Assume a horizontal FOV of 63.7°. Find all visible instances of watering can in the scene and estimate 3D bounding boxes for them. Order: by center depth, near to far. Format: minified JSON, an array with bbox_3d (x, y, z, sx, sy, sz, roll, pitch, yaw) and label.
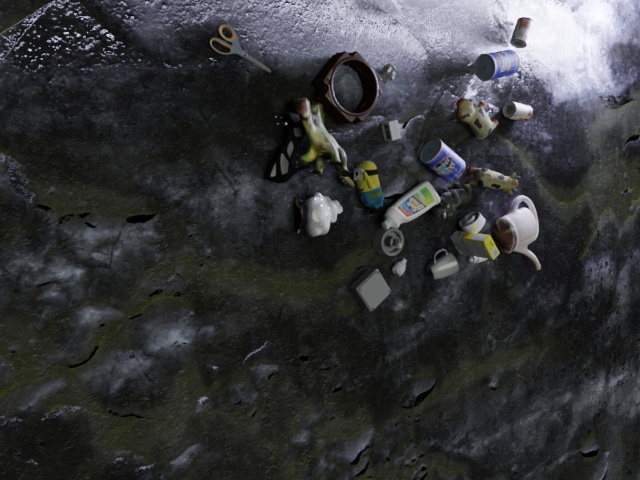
[{"bbox_3d":[0.829,-0.006,2.129,0.226,0.104,0.344,-20,104,-26],"label":"watering can"}]

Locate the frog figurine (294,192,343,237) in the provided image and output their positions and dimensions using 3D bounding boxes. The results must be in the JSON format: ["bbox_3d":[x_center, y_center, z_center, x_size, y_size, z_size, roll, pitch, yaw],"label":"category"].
[{"bbox_3d":[0.005,-0.083,1.642,0.160,0.121,0.139,-5,79,-18],"label":"frog figurine"}]

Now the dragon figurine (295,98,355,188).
[{"bbox_3d":[0.020,-0.318,1.607,0.407,0.122,0.246,27,55,-66],"label":"dragon figurine"}]
